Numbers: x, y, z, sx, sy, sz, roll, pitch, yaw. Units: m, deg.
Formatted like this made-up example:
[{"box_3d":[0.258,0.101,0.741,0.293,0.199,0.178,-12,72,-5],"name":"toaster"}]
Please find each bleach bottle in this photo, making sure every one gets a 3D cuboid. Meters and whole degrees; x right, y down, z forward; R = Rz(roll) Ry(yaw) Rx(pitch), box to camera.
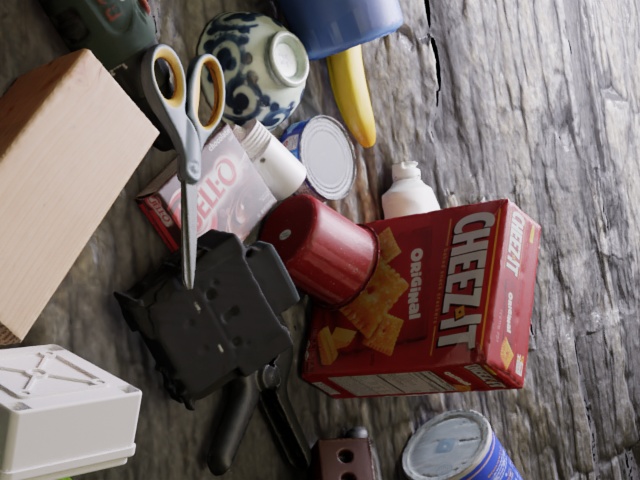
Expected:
[{"box_3d":[0.098,0.039,1.143,0.102,0.068,0.251,7,74,-49],"name":"bleach bottle"}]

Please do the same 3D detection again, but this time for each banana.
[{"box_3d":[0.034,-0.199,1.137,0.069,0.037,0.198,10,74,-46],"name":"banana"}]

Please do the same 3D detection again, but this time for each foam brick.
[{"box_3d":[0.019,0.229,0.987,0.053,0.051,0.078,1,61,-16],"name":"foam brick"}]

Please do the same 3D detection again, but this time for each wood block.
[{"box_3d":[-0.216,-0.030,0.765,0.090,0.090,0.206,51,47,-30],"name":"wood block"}]

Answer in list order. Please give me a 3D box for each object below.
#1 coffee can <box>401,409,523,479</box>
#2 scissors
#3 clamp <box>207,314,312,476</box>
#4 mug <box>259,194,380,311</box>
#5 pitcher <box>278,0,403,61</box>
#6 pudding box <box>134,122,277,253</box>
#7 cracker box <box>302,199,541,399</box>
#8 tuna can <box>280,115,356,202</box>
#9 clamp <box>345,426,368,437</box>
[{"box_3d":[0.163,0.265,1.135,0.140,0.103,0.102,57,45,-25],"name":"coffee can"},{"box_3d":[-0.116,-0.070,0.844,0.096,0.016,0.201,35,54,-42],"name":"scissors"},{"box_3d":[-0.061,0.130,0.952,0.120,0.039,0.171,-1,79,-55],"name":"clamp"},{"box_3d":[-0.007,0.001,1.016,0.081,0.093,0.117,32,28,-35],"name":"mug"},{"box_3d":[0.001,-0.308,1.042,0.145,0.149,0.243,-106,176,-80],"name":"pitcher"},{"box_3d":[-0.099,-0.035,0.942,0.090,0.039,0.113,59,44,-23],"name":"pudding box"},{"box_3d":[0.091,0.059,1.009,0.072,0.214,0.164,34,57,-41],"name":"cracker box"},{"box_3d":[-0.003,-0.080,1.070,0.086,0.034,0.086,13,72,-47],"name":"tuna can"},{"box_3d":[0.030,0.293,1.022,0.209,0.036,0.164,-40,103,-42],"name":"clamp"}]
